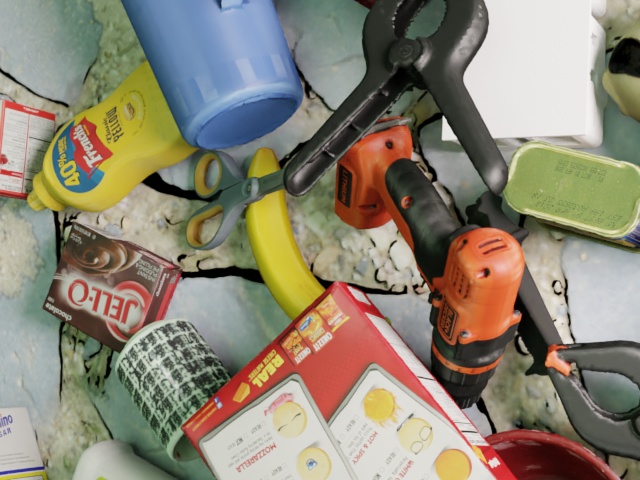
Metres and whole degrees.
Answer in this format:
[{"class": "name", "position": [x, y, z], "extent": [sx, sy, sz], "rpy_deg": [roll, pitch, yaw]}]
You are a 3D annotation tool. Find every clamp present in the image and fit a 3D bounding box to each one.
[{"class": "clamp", "position": [0.074, -0.117, 0.740], "extent": [0.165, 0.036, 0.210], "rpy_deg": [9, 71, 32]}, {"class": "clamp", "position": [0.226, 0.130, 0.720], "extent": [0.171, 0.039, 0.120], "rpy_deg": [22, 93, 14]}]

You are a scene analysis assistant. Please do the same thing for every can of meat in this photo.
[{"class": "can of meat", "position": [0.187, -0.030, 0.746], "extent": [0.102, 0.083, 0.057], "rpy_deg": [17, 93, 29]}]

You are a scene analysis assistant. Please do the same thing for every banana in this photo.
[{"class": "banana", "position": [-0.019, 0.015, 0.883], "extent": [0.069, 0.037, 0.198], "rpy_deg": [-35, 70, 1]}]

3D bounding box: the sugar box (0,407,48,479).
[{"class": "sugar box", "position": [-0.288, 0.242, 0.970], "extent": [0.048, 0.093, 0.176], "rpy_deg": [-31, 71, 22]}]

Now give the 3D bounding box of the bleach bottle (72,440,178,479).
[{"class": "bleach bottle", "position": [-0.098, 0.260, 0.884], "extent": [0.251, 0.068, 0.102], "rpy_deg": [20, 96, 26]}]

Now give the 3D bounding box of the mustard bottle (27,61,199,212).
[{"class": "mustard bottle", "position": [-0.195, -0.080, 0.972], "extent": [0.192, 0.058, 0.096], "rpy_deg": [-32, 63, 23]}]

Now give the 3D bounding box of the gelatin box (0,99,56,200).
[{"class": "gelatin box", "position": [-0.290, -0.084, 1.016], "extent": [0.030, 0.073, 0.089], "rpy_deg": [3, 87, 28]}]

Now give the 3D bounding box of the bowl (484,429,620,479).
[{"class": "bowl", "position": [0.155, 0.214, 0.754], "extent": [0.162, 0.055, 0.162], "rpy_deg": [-3, 83, 28]}]

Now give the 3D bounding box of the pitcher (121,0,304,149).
[{"class": "pitcher", "position": [-0.101, -0.208, 0.891], "extent": [0.145, 0.149, 0.243], "rpy_deg": [-27, 76, 18]}]

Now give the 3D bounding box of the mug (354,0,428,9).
[{"class": "mug", "position": [0.057, -0.232, 0.839], "extent": [0.117, 0.081, 0.093], "rpy_deg": [-32, 71, 22]}]

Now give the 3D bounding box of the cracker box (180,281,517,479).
[{"class": "cracker box", "position": [0.027, 0.163, 0.750], "extent": [0.164, 0.072, 0.214], "rpy_deg": [-44, 67, 11]}]

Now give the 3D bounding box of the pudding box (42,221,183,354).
[{"class": "pudding box", "position": [-0.188, 0.044, 0.967], "extent": [0.114, 0.039, 0.090], "rpy_deg": [25, 97, 28]}]

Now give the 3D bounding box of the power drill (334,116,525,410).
[{"class": "power drill", "position": [0.077, 0.015, 0.785], "extent": [0.188, 0.057, 0.184], "rpy_deg": [56, 155, 33]}]

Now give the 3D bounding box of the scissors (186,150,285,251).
[{"class": "scissors", "position": [-0.060, -0.056, 0.879], "extent": [0.202, 0.016, 0.096], "rpy_deg": [-37, 54, 46]}]
